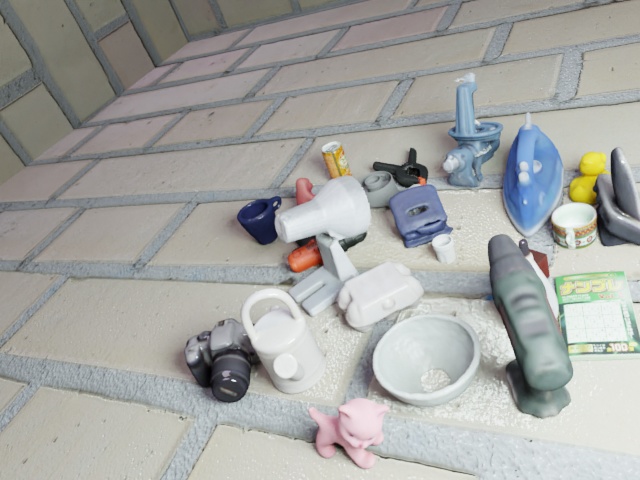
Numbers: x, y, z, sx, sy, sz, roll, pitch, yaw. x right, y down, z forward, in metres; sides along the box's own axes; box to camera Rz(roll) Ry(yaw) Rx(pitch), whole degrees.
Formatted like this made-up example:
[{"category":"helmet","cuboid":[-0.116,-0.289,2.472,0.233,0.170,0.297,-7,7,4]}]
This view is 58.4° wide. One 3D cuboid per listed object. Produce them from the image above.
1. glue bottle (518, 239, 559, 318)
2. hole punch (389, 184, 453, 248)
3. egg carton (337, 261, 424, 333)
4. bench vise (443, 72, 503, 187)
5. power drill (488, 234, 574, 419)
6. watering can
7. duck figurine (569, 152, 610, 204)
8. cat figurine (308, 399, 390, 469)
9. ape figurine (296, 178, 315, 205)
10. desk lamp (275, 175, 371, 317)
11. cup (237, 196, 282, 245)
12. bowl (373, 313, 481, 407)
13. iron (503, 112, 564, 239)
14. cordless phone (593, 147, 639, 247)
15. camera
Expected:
[{"category":"glue bottle","cuboid":[0.321,0.067,0.882,0.078,0.173,0.037,-26,34,-5]},{"category":"hole punch","cuboid":[0.208,-0.052,1.188,0.108,0.091,0.101,-20,34,5]},{"category":"egg carton","cuboid":[0.110,0.103,1.050,0.150,0.069,0.107,-26,34,-5]},{"category":"bench vise","cuboid":[0.334,-0.239,1.257,0.121,0.220,0.207,-4,38,26]},{"category":"power drill","cuboid":[0.283,0.131,0.784,0.075,0.209,0.229,-16,34,10]},{"category":"watering can","cuboid":[-0.062,0.163,0.956,0.101,0.194,0.172,-35,36,-18]},{"category":"duck figurine","cuboid":[0.524,-0.127,1.111,0.105,0.086,0.077,-40,37,-24]},{"category":"cat figurine","cuboid":[0.041,0.265,0.823,0.127,0.118,0.067,0,40,31]},{"category":"ape figurine","cuboid":[-0.031,-0.114,1.414,0.076,0.092,0.077,-37,36,-19]},{"category":"desk lamp","cuboid":[0.010,0.004,1.116,0.203,0.214,0.117,-35,35,-17]},{"category":"cup","cuboid":[-0.130,-0.044,1.373,0.118,0.095,0.091,-37,36,-19]},{"category":"bowl","cuboid":[0.169,0.196,0.882,0.167,0.075,0.167,-15,34,11]},{"category":"iron","cuboid":[0.415,-0.137,1.139,0.118,0.142,0.258,-4,38,26]},{"category":"cordless phone","cuboid":[0.518,-0.094,0.979,0.094,0.185,0.147,-11,36,18]},{"category":"camera","cuboid":[-0.177,0.219,1.030,0.143,0.101,0.136,-17,34,9]}]
